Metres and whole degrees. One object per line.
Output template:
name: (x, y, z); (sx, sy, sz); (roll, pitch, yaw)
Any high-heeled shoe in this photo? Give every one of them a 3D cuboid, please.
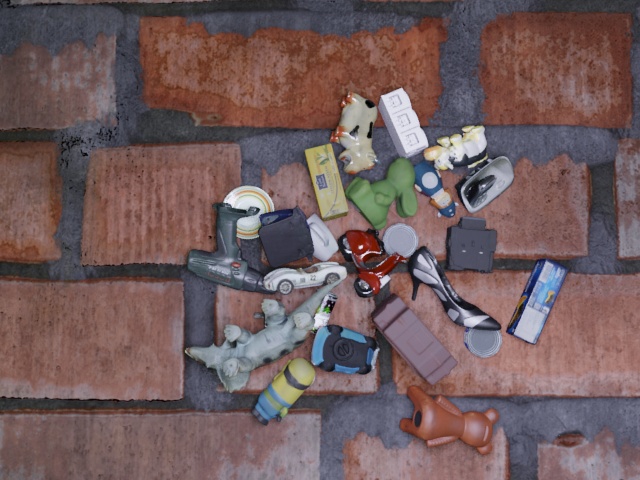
high-heeled shoe: (0.322, 0.112, 1.268); (0.249, 0.086, 0.145); (19, 110, 20)

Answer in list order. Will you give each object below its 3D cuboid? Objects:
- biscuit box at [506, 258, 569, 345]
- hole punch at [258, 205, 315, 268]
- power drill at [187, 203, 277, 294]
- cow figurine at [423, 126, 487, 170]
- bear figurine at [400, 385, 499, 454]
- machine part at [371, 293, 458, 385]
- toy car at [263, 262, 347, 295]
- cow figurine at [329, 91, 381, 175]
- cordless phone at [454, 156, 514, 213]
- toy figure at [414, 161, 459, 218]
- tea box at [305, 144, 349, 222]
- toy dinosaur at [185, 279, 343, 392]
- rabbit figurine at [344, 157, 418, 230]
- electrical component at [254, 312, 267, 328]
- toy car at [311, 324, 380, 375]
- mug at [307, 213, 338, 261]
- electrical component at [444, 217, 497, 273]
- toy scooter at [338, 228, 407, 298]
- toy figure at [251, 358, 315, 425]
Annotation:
biscuit box: (0.520, 0.145, 1.289); (0.059, 0.063, 0.202); (25, 87, 3)
hole punch: (-0.079, -0.012, 1.236); (0.116, 0.092, 0.142); (-17, 112, -3)
power drill: (-0.196, 0.018, 1.294); (0.232, 0.086, 0.207); (10, 107, -4)
cow figurine: (0.329, -0.208, 1.300); (0.167, 0.068, 0.098); (-26, 109, -16)
bear figurine: (0.308, 0.424, 1.264); (0.196, 0.132, 0.120); (12, 88, -16)
machine part: (0.207, 0.222, 1.221); (0.087, 0.201, 0.201); (-42, 87, 2)
toy car: (-0.036, 0.088, 1.277); (0.202, 0.074, 0.056); (-6, 101, -18)
cow figurine: (0.093, -0.251, 1.312); (0.127, 0.085, 0.195); (16, 78, -10)
cordless phone: (0.396, -0.143, 1.250); (0.146, 0.184, 0.089); (-38, 82, -1)
toy figure: (0.281, -0.119, 1.316); (0.064, 0.058, 0.154); (-37, 88, 30)
tea box: (0.016, -0.136, 1.301); (0.068, 0.098, 0.169); (-16, 85, -1)
toy dinosaur: (-0.110, 0.226, 1.240); (0.405, 0.192, 0.131); (-25, 69, -1)
rabbit figurine: (0.167, -0.116, 1.284); (0.170, 0.121, 0.159); (-42, 93, 1)
electrical component: (-0.116, 0.202, 1.319); (0.094, 0.021, 0.063); (1, 87, 1)
toy car: (0.053, 0.256, 1.271); (0.162, 0.103, 0.109); (13, 85, -12)
mug: (-0.003, -0.004, 1.293); (0.107, 0.109, 0.081); (47, 68, -6)
electrical component: (0.365, 0.012, 1.304); (0.115, 0.058, 0.134); (4, 87, -1)
toy scooter: (0.126, 0.039, 1.272); (0.135, 0.075, 0.184); (-26, 59, 9)
toy figure: (-0.084, 0.360, 1.274); (0.180, 0.089, 0.082); (-44, 94, -4)
